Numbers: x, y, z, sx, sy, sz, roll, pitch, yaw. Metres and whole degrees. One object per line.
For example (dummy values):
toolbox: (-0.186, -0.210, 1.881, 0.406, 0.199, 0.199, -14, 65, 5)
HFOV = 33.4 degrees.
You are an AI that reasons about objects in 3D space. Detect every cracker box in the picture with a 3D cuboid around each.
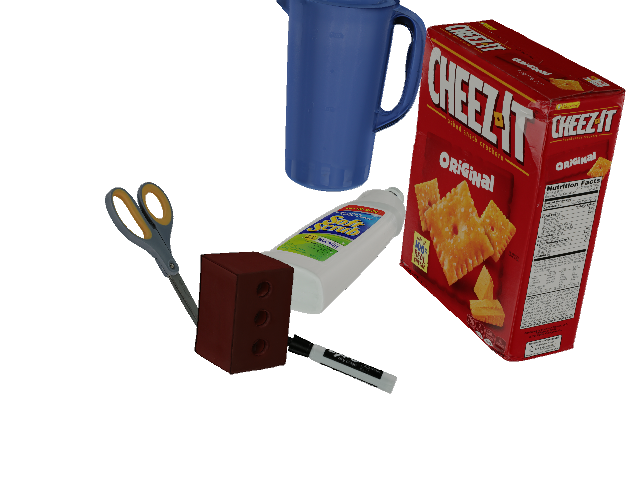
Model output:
cracker box: (0.135, -0.040, 0.814, 0.072, 0.214, 0.164, -11, 32, -24)

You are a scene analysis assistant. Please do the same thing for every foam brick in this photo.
foam brick: (-0.057, 0.052, 0.793, 0.052, 0.078, 0.051, -5, 16, -37)

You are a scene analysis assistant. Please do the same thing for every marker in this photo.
marker: (0.020, 0.127, 1.104, 0.121, 0.020, 0.020, 22, 2, 6)

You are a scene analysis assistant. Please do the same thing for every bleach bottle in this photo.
bleach bottle: (0.027, -0.003, 1.329, 0.103, 0.068, 0.250, 16, 36, 27)

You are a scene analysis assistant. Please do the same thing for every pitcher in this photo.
pitcher: (0.028, -0.186, 1.307, 0.144, 0.243, 0.149, -8, 28, -27)

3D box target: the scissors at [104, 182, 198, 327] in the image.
scissors: (-0.167, 0.015, 1.213, 0.016, 0.201, 0.096, -28, 17, 36)
